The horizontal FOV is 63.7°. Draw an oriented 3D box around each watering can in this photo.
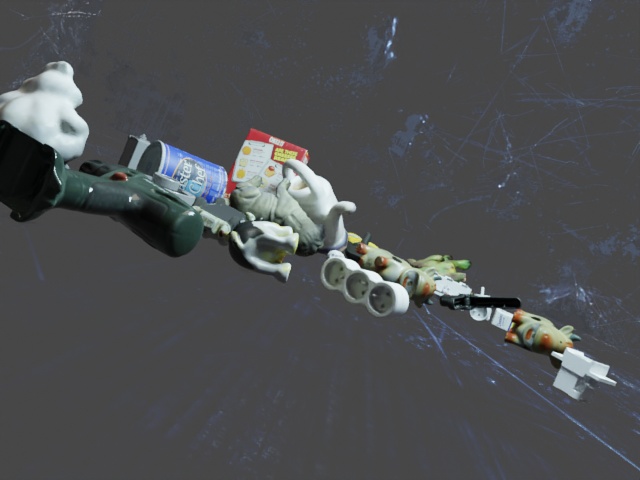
[{"bbox_3d":[0.003,-0.057,1.140,0.353,0.104,0.220,43,-22,54],"label":"watering can"}]

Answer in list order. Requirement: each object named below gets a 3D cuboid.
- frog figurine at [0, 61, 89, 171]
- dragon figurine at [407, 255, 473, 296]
[{"bbox_3d":[-0.404,-0.188,0.760,0.138,0.159,0.123,23,4,11],"label":"frog figurine"},{"bbox_3d":[0.309,0.089,1.558,0.242,0.122,0.411,12,1,-29],"label":"dragon figurine"}]
